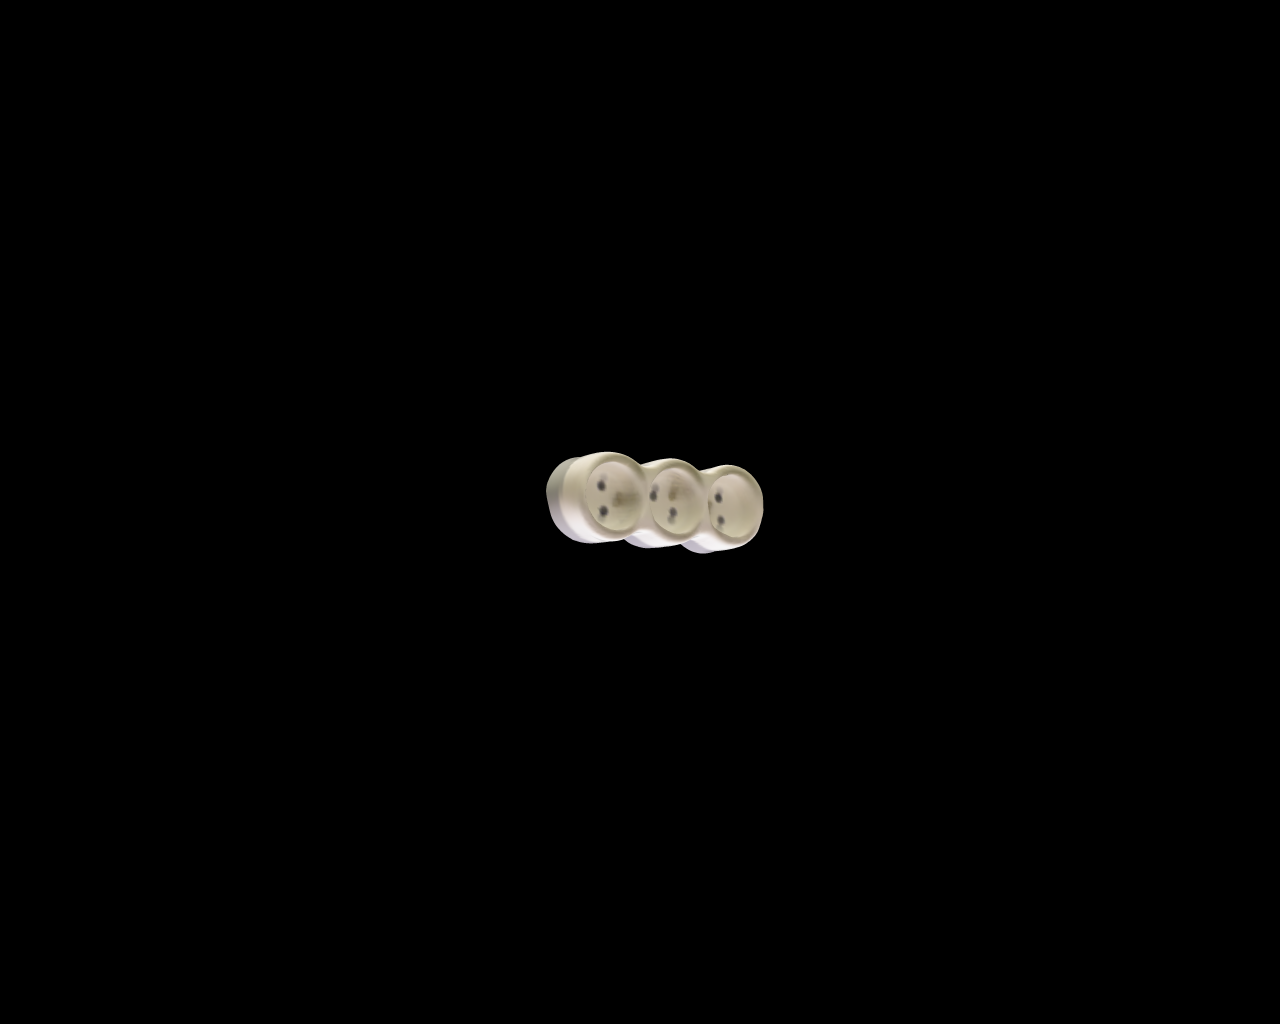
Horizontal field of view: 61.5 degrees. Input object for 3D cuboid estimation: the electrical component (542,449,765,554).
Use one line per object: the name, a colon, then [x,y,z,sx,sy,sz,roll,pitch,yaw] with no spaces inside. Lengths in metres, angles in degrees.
electrical component: [0.001,-0.003,0.650,0.138,0.052,0.073,5,-9,-36]
